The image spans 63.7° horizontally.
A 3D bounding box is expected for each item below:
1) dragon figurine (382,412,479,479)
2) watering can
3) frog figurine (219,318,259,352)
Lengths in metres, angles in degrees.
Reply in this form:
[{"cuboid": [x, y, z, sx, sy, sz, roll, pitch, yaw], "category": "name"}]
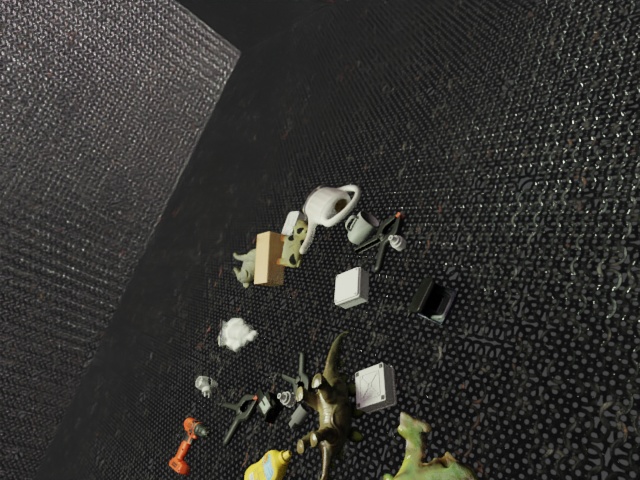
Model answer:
[{"cuboid": [0.250, 0.594, 1.157, 0.241, 0.120, 0.419, -37, 47, 16], "category": "dragon figurine"}, {"cuboid": [0.006, -0.100, 1.983, 0.350, 0.102, 0.226, -44, 33, -12], "category": "watering can"}, {"cuboid": [-0.317, 0.378, 2.069, 0.159, 0.120, 0.141, -3, 44, 10], "category": "frog figurine"}]
